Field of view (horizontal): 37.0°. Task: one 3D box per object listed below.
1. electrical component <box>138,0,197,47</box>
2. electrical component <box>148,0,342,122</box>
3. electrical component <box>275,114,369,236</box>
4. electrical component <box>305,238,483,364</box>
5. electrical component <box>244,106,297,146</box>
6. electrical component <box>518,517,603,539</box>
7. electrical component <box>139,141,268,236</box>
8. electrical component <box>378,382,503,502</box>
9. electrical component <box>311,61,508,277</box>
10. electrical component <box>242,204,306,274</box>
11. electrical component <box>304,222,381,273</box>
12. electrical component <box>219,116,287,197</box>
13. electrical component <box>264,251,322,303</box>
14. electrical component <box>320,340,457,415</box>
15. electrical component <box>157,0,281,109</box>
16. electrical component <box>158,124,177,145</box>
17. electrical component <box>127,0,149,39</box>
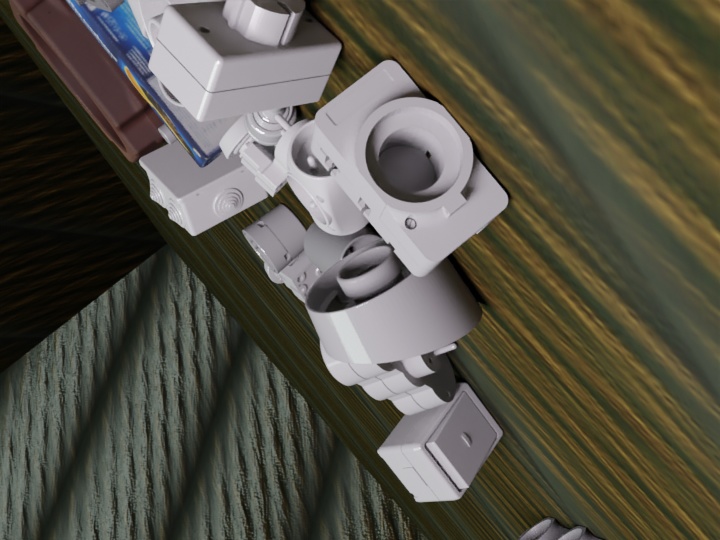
[{"bbox_3d":[-0.102,-0.157,0.710,0.099,0.064,0.099,50,158,29],"label":"electrical component"},{"bbox_3d":[-0.051,-0.122,0.535,0.047,0.083,0.075,47,131,24],"label":"electrical component"},{"bbox_3d":[-0.028,-0.069,0.685,0.079,0.044,0.077,46,170,23],"label":"electrical component"},{"bbox_3d":[0.018,0.021,0.668,0.064,0.099,0.099,61,167,-20],"label":"electrical component"},{"bbox_3d":[-0.059,-0.106,0.724,0.035,0.035,0.061,51,168,0],"label":"electrical component"},{"bbox_3d":[0.161,0.278,0.938,0.060,0.105,0.186,50,170,3],"label":"electrical component"},{"bbox_3d":[-0.144,-0.085,1.003,0.100,0.100,0.048,42,154,43],"label":"electrical component"},{"bbox_3d":[0.074,0.138,0.897,0.061,0.096,0.061,-18,114,50],"label":"electrical component"},{"bbox_3d":[0.022,-0.048,0.516,0.089,0.050,0.055,51,170,4],"label":"electrical component"},{"bbox_3d":[-0.081,-0.032,1.060,0.055,0.047,0.055,49,170,11],"label":"electrical component"},{"bbox_3d":[0.000,0.000,0.820,0.079,0.043,0.077,54,170,-25],"label":"electrical component"},{"bbox_3d":[-0.072,-0.090,0.811,0.055,0.048,0.066,44,171,-2],"label":"electrical component"},{"bbox_3d":[-0.067,-0.001,1.127,0.055,0.048,0.066,33,162,38],"label":"electrical component"},{"bbox_3d":[0.038,0.066,0.832,0.138,0.074,0.052,32,-137,-48],"label":"electrical component"},{"bbox_3d":[-0.074,-0.132,0.610,0.044,0.077,0.079,4,98,36],"label":"electrical component"},{"bbox_3d":[-0.144,-0.133,0.927,0.048,0.062,0.048,49,170,11],"label":"electrical component"},{"bbox_3d":[-0.155,-0.205,0.774,0.065,0.044,0.044,54,171,8],"label":"electrical component"}]
